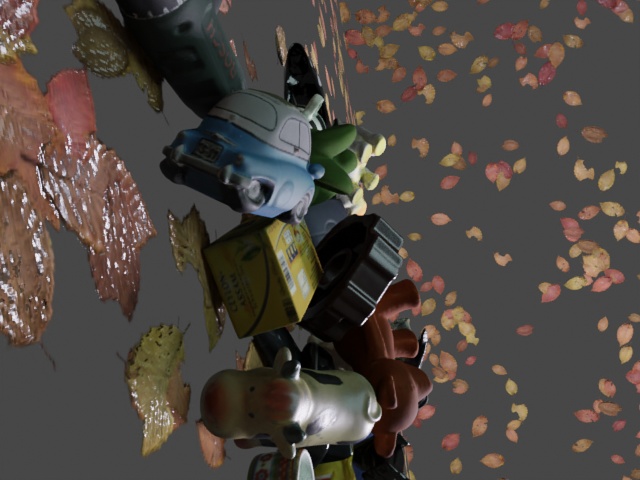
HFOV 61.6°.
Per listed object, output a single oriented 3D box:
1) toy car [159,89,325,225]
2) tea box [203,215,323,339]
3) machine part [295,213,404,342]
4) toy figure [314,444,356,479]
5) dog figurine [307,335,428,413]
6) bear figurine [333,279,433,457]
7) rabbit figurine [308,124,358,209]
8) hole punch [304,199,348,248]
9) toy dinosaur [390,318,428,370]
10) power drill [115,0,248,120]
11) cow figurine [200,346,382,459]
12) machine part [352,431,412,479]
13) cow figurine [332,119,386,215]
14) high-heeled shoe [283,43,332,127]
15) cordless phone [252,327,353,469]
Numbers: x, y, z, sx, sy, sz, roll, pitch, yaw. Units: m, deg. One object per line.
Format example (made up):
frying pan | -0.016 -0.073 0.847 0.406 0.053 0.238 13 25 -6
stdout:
toy car | -0.059 -0.078 0.469 0.103 0.109 0.161 -67 163 3
tea box | -0.052 0.024 0.570 0.169 0.068 0.098 -54 126 -77
machine part | 0.029 0.045 0.670 0.056 0.179 0.179 39 26 -16
toy figure | 0.004 0.313 0.657 0.089 0.082 0.180 100 -15 -47
dog figurine | 0.074 0.207 0.827 0.190 0.121 0.172 -6 72 -55
bear figurine | 0.086 0.145 0.639 0.196 0.132 0.120 -125 -152 -62
rabbit figurine | -0.033 -0.085 0.644 0.170 0.159 0.121 -5 96 -65
hole punch | -0.002 -0.002 0.800 0.115 0.092 0.142 1 71 -74
toy dinosaur | 0.131 0.256 1.045 0.405 0.131 0.192 143 -70 -78
power drill | -0.111 -0.231 0.449 0.231 0.086 0.207 70 12 -56
cow figurine | -0.021 0.151 0.485 0.194 0.127 0.085 18 59 -42
machine part | 0.078 0.281 0.693 0.139 0.084 0.039 115 -49 -89
cow figurine | 0.040 -0.105 0.852 0.068 0.098 0.167 -37 149 -38
high-heeled shoe | -0.026 -0.237 0.908 0.249 0.086 0.145 -103 -173 -58
cordless phone | -0.034 0.165 0.617 0.147 0.089 0.184 -86 153 -51
